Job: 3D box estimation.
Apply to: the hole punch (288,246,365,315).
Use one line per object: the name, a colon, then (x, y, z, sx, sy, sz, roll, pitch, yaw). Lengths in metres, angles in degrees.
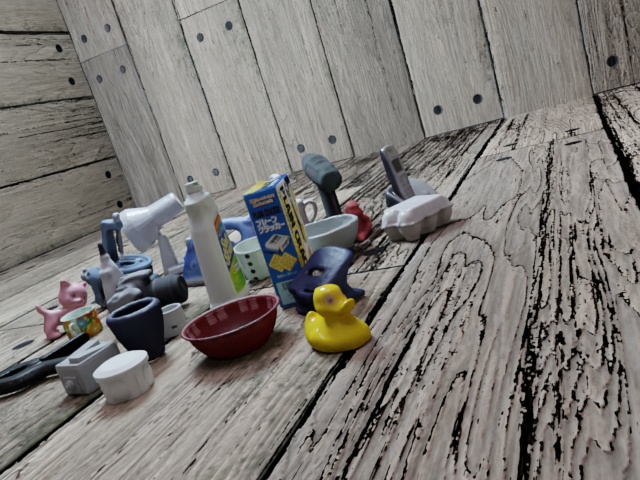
hole punch: (0.006, 0.067, 0.945, 0.101, 0.091, 0.108, -26, 16, -35)

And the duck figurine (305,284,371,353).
duck figurine: (0.015, 0.103, 0.794, 0.104, 0.086, 0.078, -3, 19, 47)

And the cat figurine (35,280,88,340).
cat figurine: (-0.586, 0.150, 1.320, 0.128, 0.118, 0.067, -25, 15, -31)

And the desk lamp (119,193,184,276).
desk lamp: (-0.428, -0.010, 1.571, 0.203, 0.214, 0.117, -19, 13, -9)

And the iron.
iron: (-0.236, 0.018, 1.363, 0.258, 0.141, 0.119, -15, 13, 11)

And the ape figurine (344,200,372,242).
ape figurine: (0.081, -0.047, 1.332, 0.078, 0.092, 0.076, -23, 14, -23)

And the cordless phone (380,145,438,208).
cordless phone: (0.209, -0.148, 1.380, 0.093, 0.185, 0.148, -8, 16, 37)

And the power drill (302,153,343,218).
power drill: (0.014, -0.119, 1.462, 0.076, 0.208, 0.229, -20, 13, -11)

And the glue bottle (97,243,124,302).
glue bottle: (-0.471, 0.088, 1.302, 0.037, 0.173, 0.078, -15, 13, 11)

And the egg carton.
egg carton: (0.208, -0.050, 1.227, 0.151, 0.069, 0.107, -26, 15, -33)

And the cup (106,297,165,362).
cup: (-0.299, 0.153, 0.975, 0.091, 0.095, 0.118, -16, 13, 6)

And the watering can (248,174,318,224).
watering can: (-0.092, -0.066, 1.408, 0.173, 0.194, 0.100, -27, 16, -38)

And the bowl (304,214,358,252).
bowl: (0.011, 0.004, 1.244, 0.167, 0.075, 0.167, -16, 13, 4)

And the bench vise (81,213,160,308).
bench vise: (-0.514, 0.052, 1.405, 0.207, 0.220, 0.121, -17, 13, 3)

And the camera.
camera: (-0.358, 0.114, 1.206, 0.136, 0.101, 0.143, -16, 13, 6)
